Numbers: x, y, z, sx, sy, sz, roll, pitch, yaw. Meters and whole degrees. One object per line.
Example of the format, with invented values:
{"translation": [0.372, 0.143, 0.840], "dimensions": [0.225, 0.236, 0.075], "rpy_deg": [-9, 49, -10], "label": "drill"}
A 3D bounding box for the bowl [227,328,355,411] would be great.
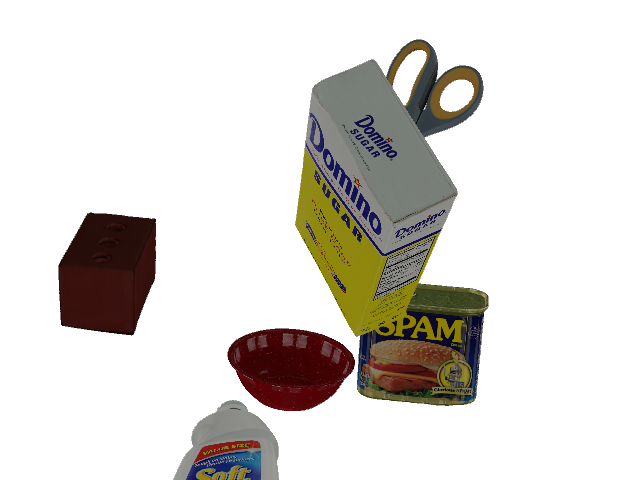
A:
{"translation": [-0.038, 0.170, 1.355], "dimensions": [0.162, 0.055, 0.162], "rpy_deg": [4, 21, -2], "label": "bowl"}

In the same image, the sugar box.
{"translation": [0.025, -0.017, 0.627], "dimensions": [0.048, 0.093, 0.176], "rpy_deg": [-25, -21, -12], "label": "sugar box"}

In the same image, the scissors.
{"translation": [0.084, -0.079, 0.932], "dimensions": [0.096, 0.202, 0.016], "rpy_deg": [9, -11, 17], "label": "scissors"}

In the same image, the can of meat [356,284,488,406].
{"translation": [0.080, 0.082, 0.855], "dimensions": [0.102, 0.084, 0.057], "rpy_deg": [5, 15, 7], "label": "can of meat"}

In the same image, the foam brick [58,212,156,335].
{"translation": [-0.149, 0.022, 0.752], "dimensions": [0.053, 0.051, 0.078], "rpy_deg": [6, 29, 0], "label": "foam brick"}

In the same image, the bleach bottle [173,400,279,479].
{"translation": [-0.084, 0.210, 0.860], "dimensions": [0.102, 0.068, 0.251], "rpy_deg": [-2, 25, -2], "label": "bleach bottle"}
